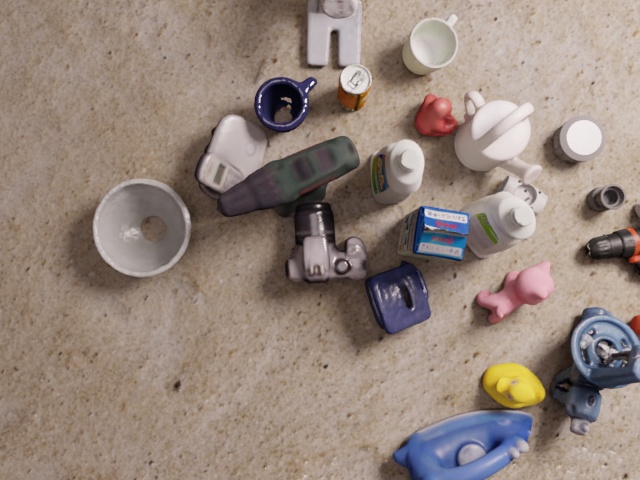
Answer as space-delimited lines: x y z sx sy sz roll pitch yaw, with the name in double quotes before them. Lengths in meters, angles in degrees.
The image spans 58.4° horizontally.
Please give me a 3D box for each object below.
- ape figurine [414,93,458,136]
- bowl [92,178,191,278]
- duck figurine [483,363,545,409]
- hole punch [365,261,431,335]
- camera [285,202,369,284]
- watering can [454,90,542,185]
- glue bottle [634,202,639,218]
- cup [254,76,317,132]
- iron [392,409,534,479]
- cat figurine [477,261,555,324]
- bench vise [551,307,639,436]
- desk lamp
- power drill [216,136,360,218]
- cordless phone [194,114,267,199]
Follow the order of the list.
"ape figurine" 0.204 -0.220 0.993 0.076 0.092 0.078 -20 88 -1
"bowl" -0.299 -0.019 0.993 0.167 0.074 0.167 0 88 0
"duck figurine" 0.341 0.257 0.984 0.104 0.086 0.077 17 88 0
"hole punch" 0.137 0.097 0.985 0.101 0.091 0.109 -19 89 -1
"camera" 0.009 0.004 0.981 0.143 0.101 0.137 -4 88 0
"watering can" 0.298 -0.172 0.941 0.173 0.194 0.101 34 89 1
"glue bottle" 0.603 -0.066 0.951 0.078 0.173 0.037 -25 88 -1
"cup" -0.054 -0.233 0.990 0.118 0.095 0.092 -39 89 -1
"iron" 0.259 0.361 0.953 0.258 0.141 0.119 -24 89 -1
"cat figurine" 0.341 0.091 0.973 0.128 0.117 0.067 -38 89 -1
"bench vise" 0.468 0.219 0.919 0.121 0.219 0.207 1 88 0
"desk lamp" 0.031 -0.415 0.936 0.118 0.213 0.203 1 88 0
"power drill" -0.047 -0.090 0.930 0.229 0.208 0.076 -27 88 -1
"cordless phone" -0.152 -0.139 0.942 0.094 0.185 0.148 16 88 0
